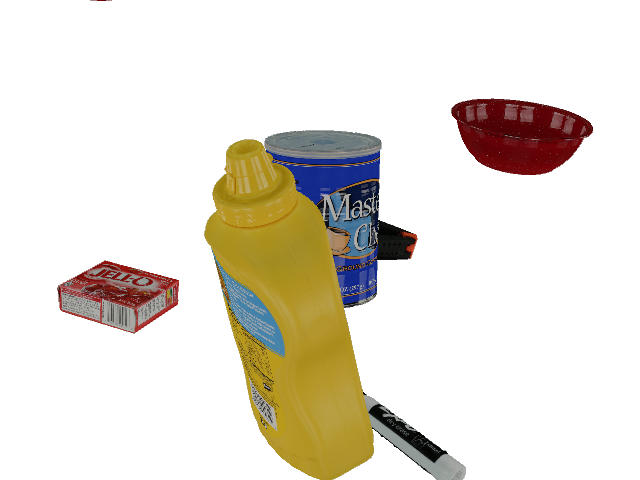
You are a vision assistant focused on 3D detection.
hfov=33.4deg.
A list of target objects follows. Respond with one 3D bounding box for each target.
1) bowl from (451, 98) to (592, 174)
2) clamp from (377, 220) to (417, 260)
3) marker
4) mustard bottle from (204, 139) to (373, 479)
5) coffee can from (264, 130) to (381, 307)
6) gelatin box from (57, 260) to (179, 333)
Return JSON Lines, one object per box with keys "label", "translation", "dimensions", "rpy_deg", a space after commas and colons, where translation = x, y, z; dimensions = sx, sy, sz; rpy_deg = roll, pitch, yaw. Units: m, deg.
{"label": "bowl", "translation": [0.227, -0.116, 1.227], "dimensions": [0.162, 0.055, 0.162], "rpy_deg": [4, 23, -2]}
{"label": "clamp", "translation": [0.009, -0.010, 1.208], "dimensions": [0.210, 0.036, 0.164], "rpy_deg": [14, 21, -7]}
{"label": "marker", "translation": [0.050, 0.131, 0.742], "dimensions": [0.020, 0.020, 0.121], "rpy_deg": [0, 26, -48]}
{"label": "mustard bottle", "translation": [-0.021, 0.032, 0.564], "dimensions": [0.058, 0.191, 0.096], "rpy_deg": [-25, 37, -16]}
{"label": "coffee can", "translation": [0.002, -0.021, 0.952], "dimensions": [0.103, 0.140, 0.103], "rpy_deg": [1, 15, 0]}
{"label": "gelatin box", "translation": [-0.190, 0.051, 1.005], "dimensions": [0.089, 0.030, 0.073], "rpy_deg": [14, 24, 23]}
